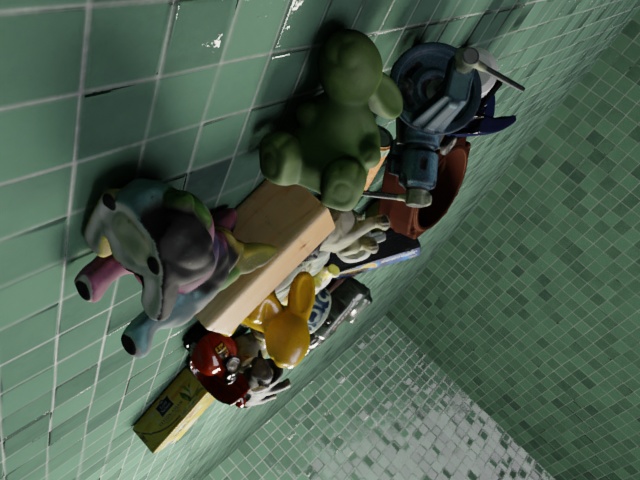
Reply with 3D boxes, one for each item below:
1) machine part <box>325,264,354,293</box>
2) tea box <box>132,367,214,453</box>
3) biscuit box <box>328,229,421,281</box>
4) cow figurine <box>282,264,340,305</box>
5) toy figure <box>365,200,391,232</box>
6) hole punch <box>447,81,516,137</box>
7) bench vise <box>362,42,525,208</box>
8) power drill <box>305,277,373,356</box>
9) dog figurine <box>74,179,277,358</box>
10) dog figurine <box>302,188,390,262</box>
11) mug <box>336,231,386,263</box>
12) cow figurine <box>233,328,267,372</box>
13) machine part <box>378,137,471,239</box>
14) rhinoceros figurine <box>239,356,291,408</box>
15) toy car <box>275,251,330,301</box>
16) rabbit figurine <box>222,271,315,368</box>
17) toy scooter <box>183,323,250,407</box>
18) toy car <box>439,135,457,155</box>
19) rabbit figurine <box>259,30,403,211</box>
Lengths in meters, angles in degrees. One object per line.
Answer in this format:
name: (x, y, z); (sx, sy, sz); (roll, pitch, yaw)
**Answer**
machine part: (0.021, 0.112, 1.325); (0.179, 0.056, 0.179); (-43, 164, -16)
tea box: (-0.270, 0.322, 1.047); (0.169, 0.068, 0.098); (-49, 166, 6)
biscuit box: (0.116, 0.027, 1.168); (0.203, 0.063, 0.059); (-17, 160, 3)
cow figurine: (-0.040, 0.092, 1.086); (0.167, 0.068, 0.098); (-29, 163, -47)
toy figure: (0.147, -0.037, 1.229); (0.089, 0.082, 0.180); (-46, 168, -9)
hole punch: (0.275, -0.221, 0.970); (0.116, 0.142, 0.092); (-46, 122, -17)
bench vise: (0.139, -0.156, 0.668); (0.240, 0.129, 0.223); (139, -31, -82)
power drill: (0.033, 0.176, 1.267); (0.232, 0.086, 0.207); (-52, 160, 18)
dog figurine: (-0.124, 0.005, 0.547); (0.219, 0.108, 0.191); (-33, 158, -54)
dog figurine: (-0.003, -0.006, 0.898); (0.190, 0.121, 0.172); (-24, 154, -23)
mug: (0.077, 0.008, 1.056); (0.110, 0.080, 0.107); (-8, -171, 5)
cow figurine: (-0.141, 0.231, 1.136); (0.127, 0.086, 0.194); (-13, 142, -54)
machine part: (0.211, -0.117, 1.072); (0.201, 0.087, 0.201); (-35, 145, -37)
rhinoceros figurine: (-0.121, 0.270, 1.036); (0.112, 0.073, 0.190); (-11, 156, -25)
toy car: (-0.043, 0.053, 0.984); (0.202, 0.056, 0.073); (-34, 161, -37)
rabbit figurine: (-0.077, 0.119, 0.840); (0.162, 0.173, 0.121); (-33, 157, -29)
toy scooter: (-0.172, 0.222, 0.924); (0.075, 0.135, 0.183); (-36, 161, -32)
toy car: (0.170, -0.183, 0.880); (0.053, 0.089, 0.202); (-54, 165, 13)
rabbit figurine: (0.032, -0.138, 0.582); (0.159, 0.121, 0.170); (-34, 146, -51)
